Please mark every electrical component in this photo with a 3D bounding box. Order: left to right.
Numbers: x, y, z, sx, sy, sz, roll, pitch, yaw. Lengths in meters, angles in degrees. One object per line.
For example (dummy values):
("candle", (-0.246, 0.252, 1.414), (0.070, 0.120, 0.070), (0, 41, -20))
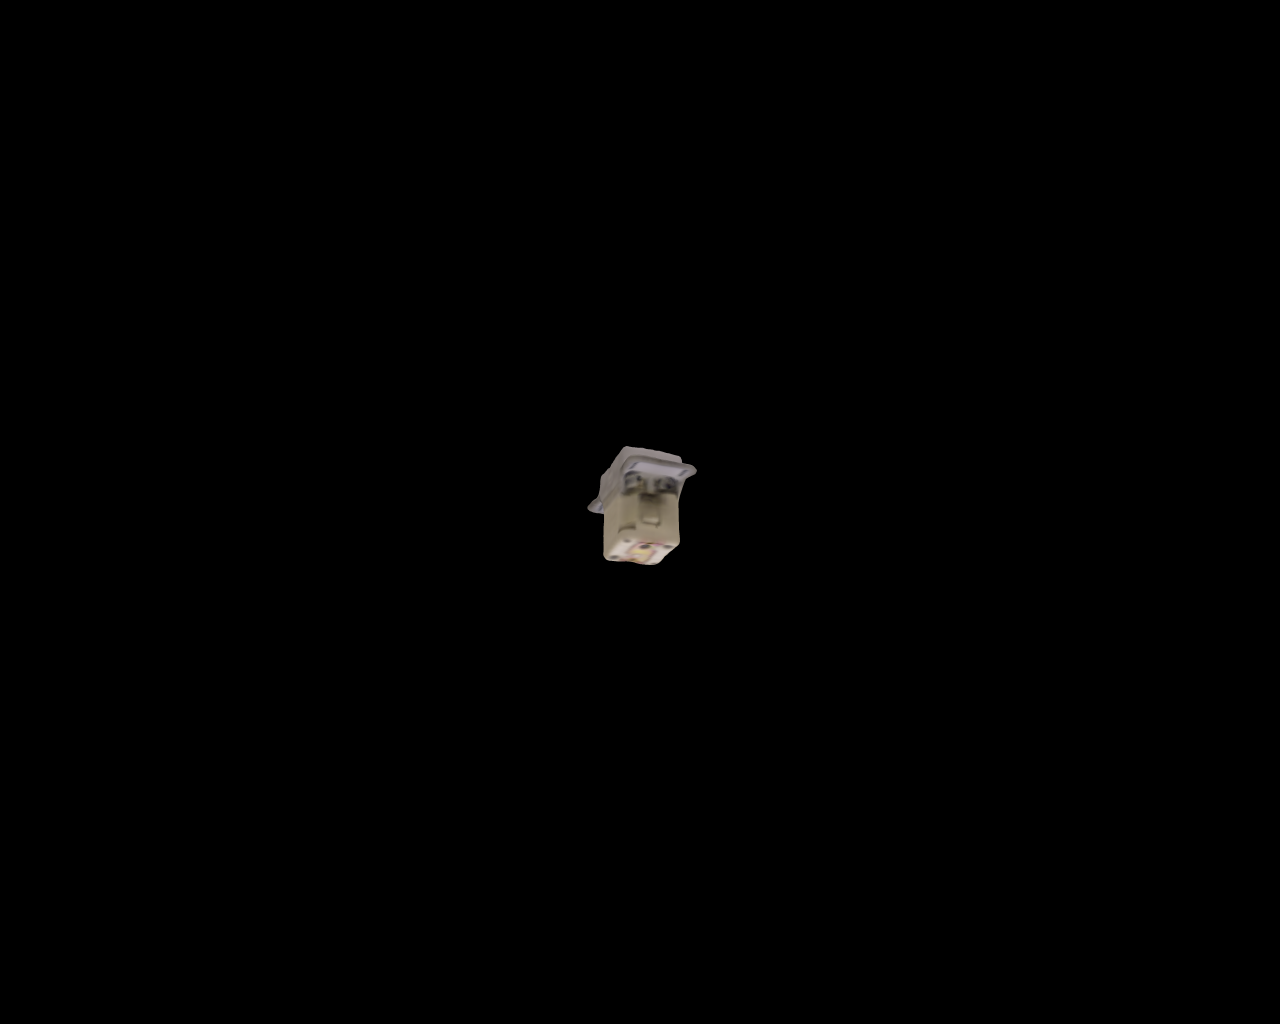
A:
("electrical component", (0.001, -0.003, 0.650), (0.042, 0.064, 0.081), (8, -26, -18))
